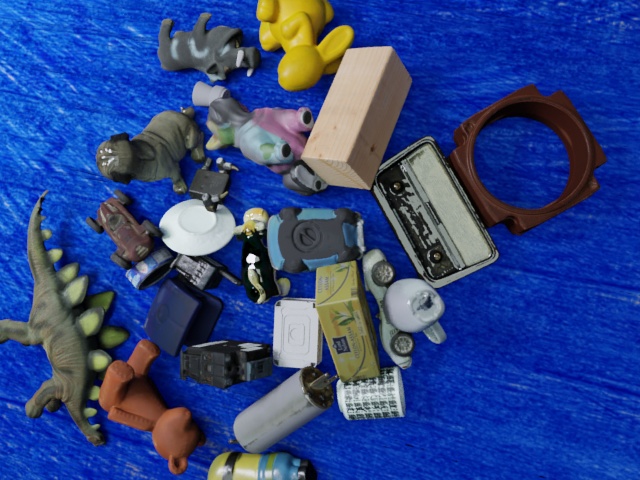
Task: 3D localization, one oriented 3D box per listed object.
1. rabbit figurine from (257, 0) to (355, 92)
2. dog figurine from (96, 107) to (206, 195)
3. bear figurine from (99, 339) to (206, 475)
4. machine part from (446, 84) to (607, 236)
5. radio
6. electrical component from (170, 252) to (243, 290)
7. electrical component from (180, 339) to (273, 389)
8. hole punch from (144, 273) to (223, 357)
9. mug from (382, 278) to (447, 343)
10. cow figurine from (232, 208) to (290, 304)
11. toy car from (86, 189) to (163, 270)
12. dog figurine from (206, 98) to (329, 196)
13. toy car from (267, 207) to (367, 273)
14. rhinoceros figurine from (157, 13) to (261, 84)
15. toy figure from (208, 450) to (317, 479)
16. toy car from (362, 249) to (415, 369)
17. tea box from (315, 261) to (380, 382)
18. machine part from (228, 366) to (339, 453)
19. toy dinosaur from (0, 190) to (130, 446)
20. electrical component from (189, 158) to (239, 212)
[{"bbox_3d":[-0.029,-0.324,0.911,0.162,0.122,0.173,3,67,-12],"label":"rabbit figurine"},{"bbox_3d":[-0.283,-0.167,0.907,0.121,0.190,0.172,12,88,10],"label":"dog figurine"},{"bbox_3d":[-0.272,0.285,0.907,0.196,0.120,0.132,34,112,7],"label":"bear figurine"},{"bbox_3d":[0.322,-0.125,0.849,0.201,0.087,0.201,-29,82,4],"label":"machine part"},{"bbox_3d":[0.179,-0.040,0.882,0.131,0.073,0.229,-29,83,7],"label":"radio"},{"bbox_3d":[-0.194,0.060,0.942,0.119,0.075,0.047,33,93,6],"label":"electrical component"},{"bbox_3d":[-0.146,0.202,0.884,0.134,0.115,0.058,-1,90,37],"label":"electrical component"},{"bbox_3d":[-0.250,0.133,0.941,0.116,0.092,0.142,25,95,13],"label":"hole punch"},{"bbox_3d":[0.148,0.108,0.795,0.081,0.107,0.109,-30,85,-7],"label":"mug"},{"bbox_3d":[-0.109,0.025,0.916,0.068,0.098,0.167,-15,85,15],"label":"cow figurine"},{"bbox_3d":[-0.349,-0.026,0.941,0.089,0.053,0.202,-48,50,-4],"label":"toy car"},{"bbox_3d":[-0.095,-0.165,0.923,0.219,0.191,0.108,16,70,38],"label":"dog figurine"},{"bbox_3d":[-0.002,-0.003,0.896,0.162,0.103,0.109,-7,88,9],"label":"toy car"},{"bbox_3d":[-0.200,-0.338,0.960,0.190,0.073,0.112,4,87,10],"label":"rhinoceros figurine"},{"bbox_3d":[-0.100,0.397,0.907,0.180,0.082,0.089,-13,74,13],"label":"toy figure"},{"bbox_3d":[0.112,0.113,0.886,0.056,0.073,0.201,-15,85,5],"label":"toy car"},{"bbox_3d":[0.045,0.129,0.846,0.068,0.098,0.169,-13,121,9],"label":"tea box"},{"bbox_3d":[-0.061,0.280,0.883,0.243,0.079,0.079,-41,81,24],"label":"machine part"},{"bbox_3d":[-0.467,0.153,0.972,0.199,0.105,0.471,-21,93,0],"label":"toy dinosaur"},{"bbox_3d":[-0.188,-0.101,0.947,0.078,0.045,0.102,19,62,6],"label":"electrical component"}]
